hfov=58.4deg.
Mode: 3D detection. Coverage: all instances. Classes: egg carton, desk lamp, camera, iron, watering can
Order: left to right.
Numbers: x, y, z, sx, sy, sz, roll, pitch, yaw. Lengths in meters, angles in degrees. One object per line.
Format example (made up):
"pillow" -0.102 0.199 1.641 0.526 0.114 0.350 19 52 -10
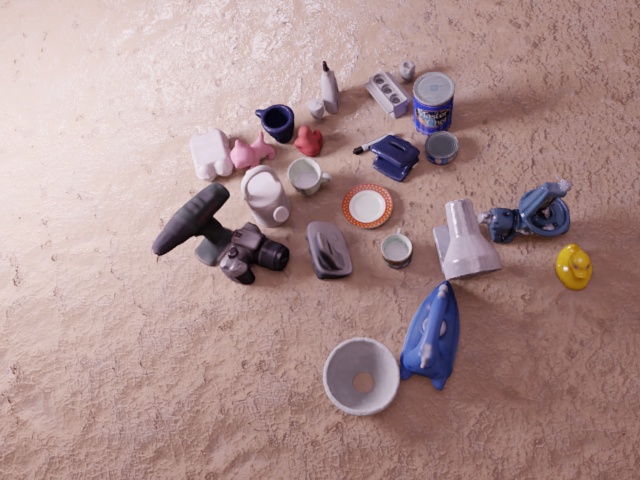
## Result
"egg carton" -0.294 -0.232 1.560 0.107 0.069 0.150 -19 64 0
"camera" -0.155 0.037 1.396 0.136 0.101 0.143 19 70 17
"watering can" -0.132 -0.113 1.410 0.172 0.194 0.101 29 73 20
"iron" 0.249 0.183 1.243 0.118 0.142 0.258 12 68 14
"desk lamp" 0.316 0.014 1.271 0.118 0.214 0.203 -11 64 4

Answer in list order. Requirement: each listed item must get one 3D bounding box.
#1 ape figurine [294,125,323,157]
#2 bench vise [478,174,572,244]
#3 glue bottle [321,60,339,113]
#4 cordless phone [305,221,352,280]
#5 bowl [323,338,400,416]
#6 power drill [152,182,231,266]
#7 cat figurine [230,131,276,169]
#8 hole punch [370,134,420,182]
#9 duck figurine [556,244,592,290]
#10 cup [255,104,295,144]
"ape figurine" -0.032 -0.270 1.524 0.077 0.092 0.076 -13 64 3
"bench vise" 0.469 -0.057 1.276 0.207 0.220 0.121 -20 64 -1
"glue bottle" 0.024 -0.421 1.540 0.037 0.173 0.078 2 66 10
"cordless phone" 0.012 0.005 1.338 0.094 0.185 0.147 -19 64 0
"bowl" 0.092 0.303 1.249 0.167 0.075 0.167 -3 65 7
"power drill" -0.290 -0.021 1.384 0.075 0.209 0.230 28 73 20
"cat figurine" -0.186 -0.233 1.517 0.067 0.118 0.128 35 75 22
"hole punch" 0.192 -0.223 1.468 0.108 0.091 0.101 33 74 21
"duck figurine" 0.576 0.051 1.284 0.077 0.086 0.104 -2 65 8
"cup" -0.118 -0.310 1.555 0.117 0.095 0.092 22 71 18
